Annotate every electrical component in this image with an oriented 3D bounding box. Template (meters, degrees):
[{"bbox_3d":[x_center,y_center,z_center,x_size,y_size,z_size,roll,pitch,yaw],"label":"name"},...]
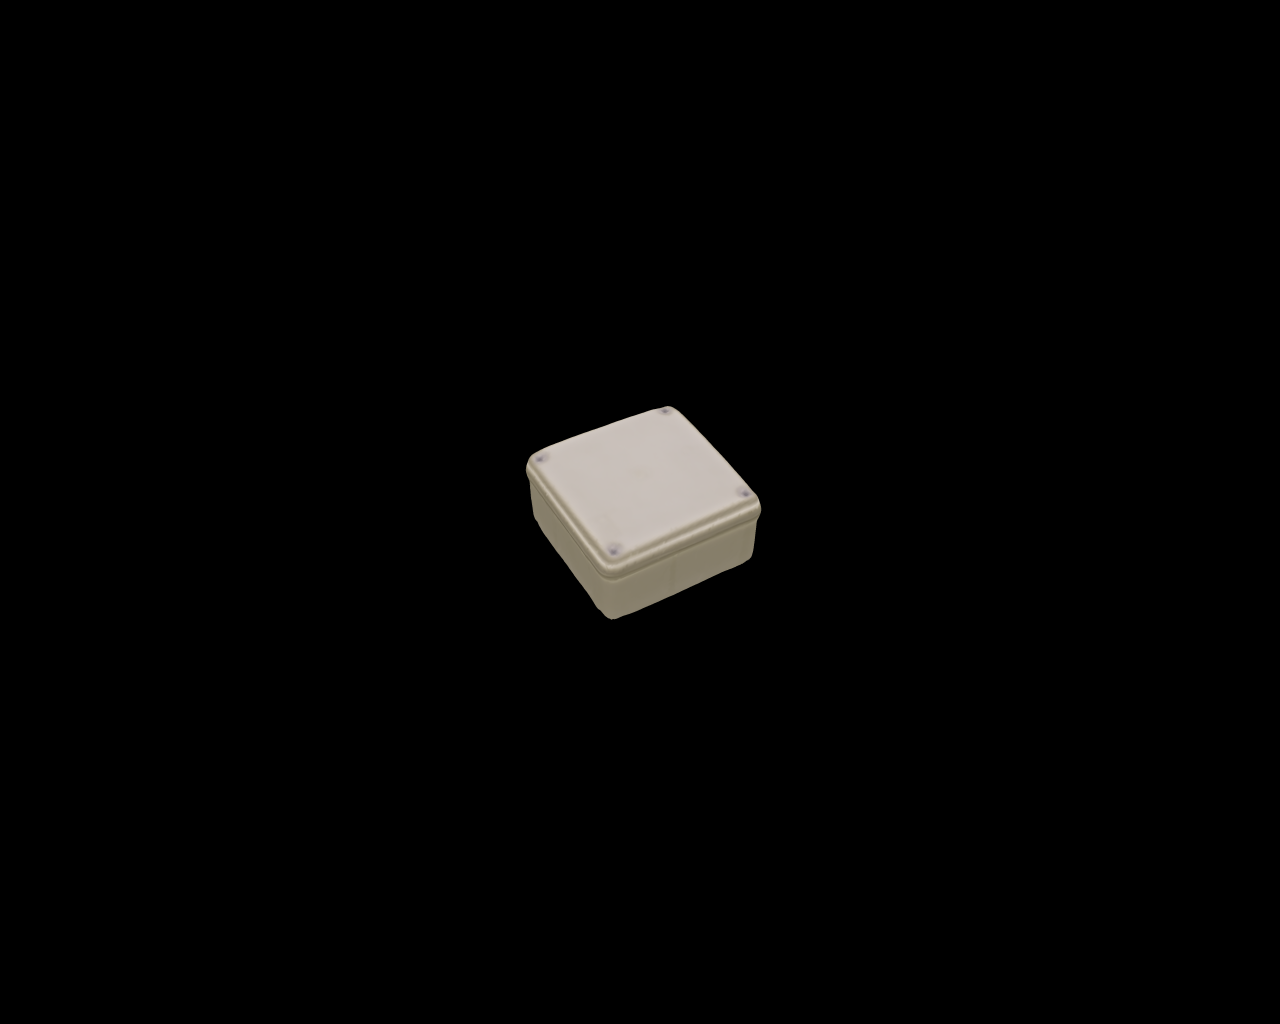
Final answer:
[{"bbox_3d":[0.001,-0.003,0.650,0.109,0.056,0.109,-22,49,-21],"label":"electrical component"}]
